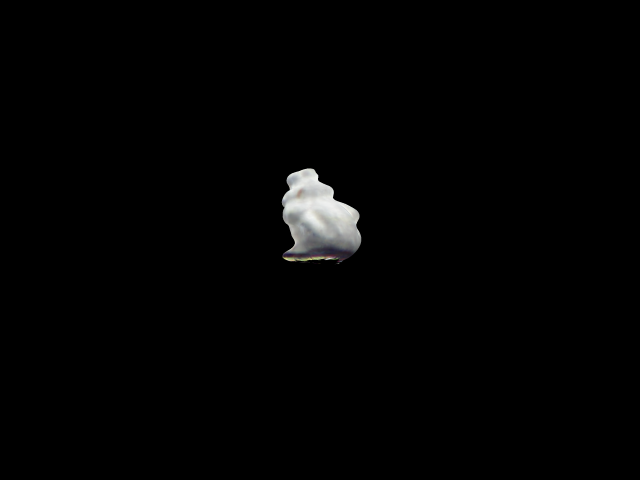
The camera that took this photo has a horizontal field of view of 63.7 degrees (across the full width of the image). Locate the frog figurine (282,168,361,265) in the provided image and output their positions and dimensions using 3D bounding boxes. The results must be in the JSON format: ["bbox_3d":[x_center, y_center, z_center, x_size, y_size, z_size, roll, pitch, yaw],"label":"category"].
[{"bbox_3d":[0.003,-0.043,0.850,0.137,0.161,0.122,4,-9,-23],"label":"frog figurine"}]
